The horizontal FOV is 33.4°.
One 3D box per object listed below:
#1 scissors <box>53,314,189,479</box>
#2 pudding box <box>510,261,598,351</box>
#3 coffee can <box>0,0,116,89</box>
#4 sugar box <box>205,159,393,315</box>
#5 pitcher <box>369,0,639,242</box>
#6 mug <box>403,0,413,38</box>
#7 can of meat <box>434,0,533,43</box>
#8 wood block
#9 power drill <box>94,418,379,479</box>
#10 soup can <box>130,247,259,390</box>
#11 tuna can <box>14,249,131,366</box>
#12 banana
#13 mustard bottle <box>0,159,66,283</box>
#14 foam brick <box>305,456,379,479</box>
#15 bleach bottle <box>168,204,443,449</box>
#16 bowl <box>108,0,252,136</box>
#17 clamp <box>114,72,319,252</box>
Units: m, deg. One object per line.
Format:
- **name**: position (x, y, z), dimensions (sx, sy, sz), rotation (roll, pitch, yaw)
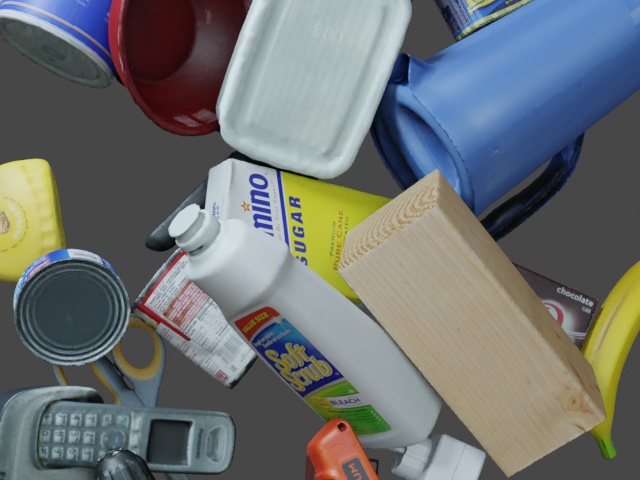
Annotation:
- **scissors**: position (-0.123, 0.141, 0.849), dimensions (0.202, 0.016, 0.096), rotation (42, 77, 0)
- **pudding box**: position (0.163, 0.071, 0.891), dimensions (0.113, 0.039, 0.090), rotation (24, 78, -3)
- **coffee can**: position (-0.183, -0.208, 0.856), dimensions (0.103, 0.103, 0.140), rotation (26, 77, -3)
- **sugar box**: position (-0.005, 0.001, 0.845), dimensions (0.176, 0.048, 0.093), rotation (13, 74, -30)
- **pitcher**: position (0.172, -0.116, 0.887), dimensions (0.242, 0.149, 0.145), rotation (-33, 74, -17)
- **mug**: position (0.031, -0.207, 0.893), dimensions (0.081, 0.093, 0.117), rotation (-25, 68, -17)
- **can of meat**: position (0.145, -0.230, 0.933), dimensions (0.102, 0.057, 0.084), rotation (-27, 87, -12)
- **wood block**: position (0.115, 0.061, 0.803), dimensions (0.091, 0.090, 0.206), rotation (-36, 102, 18)
- **power drill**: position (-0.049, 0.203, 0.764), dimensions (0.187, 0.057, 0.184), rotation (-26, 81, -18)
- **soup can**: position (-0.089, 0.061, 0.841), dimensions (0.102, 0.068, 0.068), rotation (38, 77, -1)
- **tuna can**: position (-0.189, 0.050, 0.812), dimensions (0.086, 0.034, 0.086), rotation (-5, 107, -17)
- **banana**: position (0.256, 0.082, 0.903), dimensions (0.069, 0.037, 0.197), rotation (35, 76, -42)
- **mustard bottle**: position (-0.298, -0.004, 0.827), dimensions (0.191, 0.058, 0.096), rotation (-9, 89, -9)
- **foam brick**: position (0.015, 0.210, 0.838), dimensions (0.051, 0.053, 0.078), rotation (6, 80, -8)
- **bleach bottle**: position (-0.018, 0.063, 0.778), dimensions (0.250, 0.103, 0.068), rotation (44, 56, -30)
- **bowl**: position (-0.110, -0.164, 0.830), dimensions (0.055, 0.162, 0.162), rotation (15, 74, 38)
- **clamp**: position (-0.061, -0.073, 0.882), dimensions (0.209, 0.036, 0.164), rotation (-3, 73, -10)
